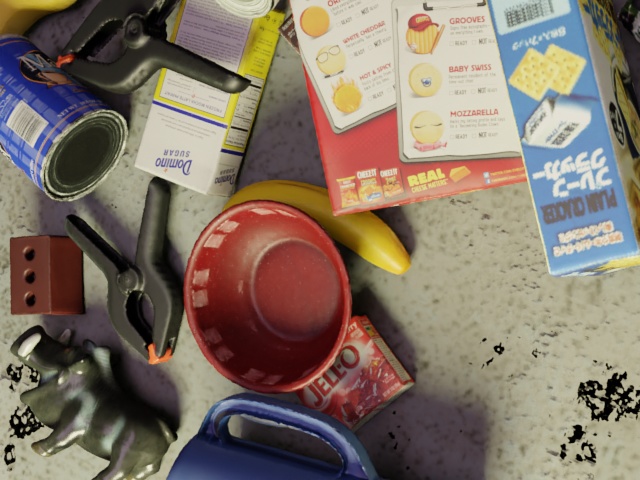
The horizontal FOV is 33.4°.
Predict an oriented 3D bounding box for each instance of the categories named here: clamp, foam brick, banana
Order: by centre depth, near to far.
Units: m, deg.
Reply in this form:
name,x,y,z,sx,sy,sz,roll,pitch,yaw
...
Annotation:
name,x,y,z,sx,sy,sz,roll,pitch,yaw
banana,-0.011,-0.016,0.930,0.198,0.037,0.069,8,115,28
clamp,-0.150,-0.178,0.955,0.210,0.036,0.164,-22,74,29
clamp,-0.165,0.028,1.001,0.120,0.039,0.171,-31,81,29
foam brick,-0.267,0.035,1.044,0.053,0.051,0.078,-4,87,26

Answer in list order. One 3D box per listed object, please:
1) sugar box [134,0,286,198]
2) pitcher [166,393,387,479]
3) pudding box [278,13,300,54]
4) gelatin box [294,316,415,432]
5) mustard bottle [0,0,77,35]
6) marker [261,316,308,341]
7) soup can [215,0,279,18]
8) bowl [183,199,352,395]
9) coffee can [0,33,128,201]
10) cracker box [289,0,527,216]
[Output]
name,x,y,z,sx,sy,sz,roll,pitch,yaw
sugar box,-0.101,-0.135,0.969,0.093,0.048,0.176,22,101,30
pitcher,-0.002,0.230,0.866,0.243,0.149,0.145,7,52,23
pudding box,0.034,-0.187,0.907,0.114,0.039,0.090,-46,72,19
gelatin box,0.024,0.119,0.909,0.089,0.030,0.073,-42,71,19
mustard bottle,-0.281,-0.268,1.056,0.192,0.058,0.096,-25,77,23
marker,-0.056,0.064,0.957,0.121,0.020,0.020,25,100,25
soup can,-0.046,-0.243,0.889,0.069,0.068,0.102,13,58,26
bowl,-0.034,0.045,0.898,0.162,0.055,0.162,3,95,29
coffee can,-0.268,-0.118,1.021,0.140,0.102,0.103,38,105,22
cracker box,0.074,-0.139,0.839,0.164,0.072,0.214,-10,95,16
